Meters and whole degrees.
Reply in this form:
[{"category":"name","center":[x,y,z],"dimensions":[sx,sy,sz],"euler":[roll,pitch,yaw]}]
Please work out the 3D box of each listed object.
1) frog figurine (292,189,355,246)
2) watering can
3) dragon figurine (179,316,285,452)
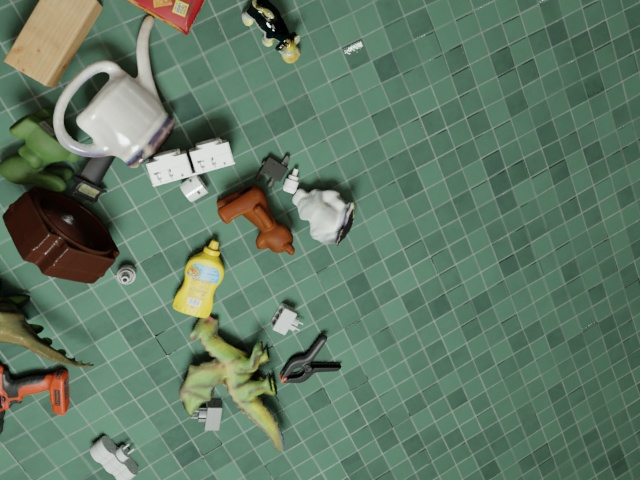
[{"category":"frog figurine","center":[0.004,-0.066,1.321],"dimensions":[0.160,0.124,0.135],"euler":[23,107,17]},{"category":"watering can","center":[-0.412,-0.309,1.132],"dimensions":[0.221,0.104,0.352],"euler":[44,69,-29]},{"category":"dragon figurine","center":[-0.236,0.381,1.327],"dimensions":[0.243,0.122,0.409],"euler":[-10,94,-6]}]
